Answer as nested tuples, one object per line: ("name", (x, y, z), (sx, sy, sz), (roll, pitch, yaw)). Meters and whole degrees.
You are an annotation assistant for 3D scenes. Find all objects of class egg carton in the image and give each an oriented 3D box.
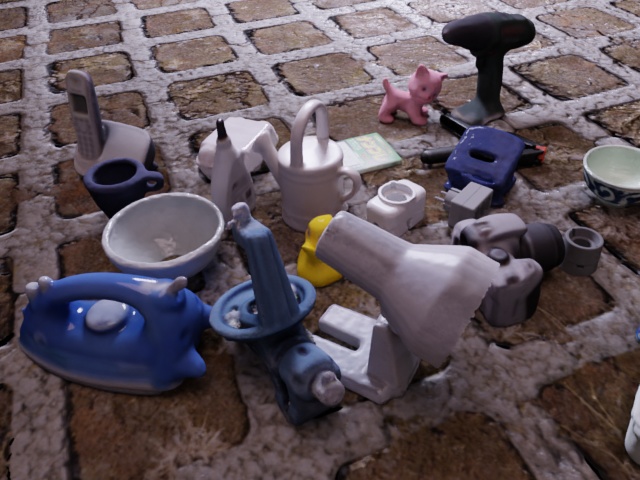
("egg carton", (-0.142, -0.159, 1.008), (0.107, 0.069, 0.150), (13, 43, 17))

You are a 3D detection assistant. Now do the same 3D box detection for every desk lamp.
("desk lamp", (0.071, 0.076, 0.608), (0.202, 0.214, 0.118), (19, 45, 24))

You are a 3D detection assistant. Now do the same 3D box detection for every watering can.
("watering can", (-0.022, -0.115, 0.854), (0.172, 0.194, 0.101), (4, 41, 7))

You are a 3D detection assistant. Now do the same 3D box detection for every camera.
("camera", (0.257, 0.021, 0.751), (0.137, 0.101, 0.143), (-11, 41, -10))

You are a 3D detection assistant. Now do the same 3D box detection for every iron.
("iron", (-0.253, 0.088, 0.665), (0.258, 0.141, 0.118), (3, 40, 6))

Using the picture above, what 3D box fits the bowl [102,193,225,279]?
("bowl", (-0.214, 0.009, 0.809), (0.167, 0.075, 0.167), (-1, 40, 1))

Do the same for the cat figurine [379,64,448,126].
("cat figurine", (0.180, -0.289, 1.109), (0.127, 0.118, 0.067), (5, 41, 9))

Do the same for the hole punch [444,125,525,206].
("hole punch", (0.266, -0.122, 0.927), (0.108, 0.091, 0.101), (24, 47, 28))

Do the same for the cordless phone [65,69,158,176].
("cordless phone", (-0.358, -0.187, 0.962), (0.147, 0.185, 0.094), (13, 43, 18))

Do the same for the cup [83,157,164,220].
("cup", (-0.293, -0.067, 0.887), (0.117, 0.095, 0.091), (-2, 40, 1))

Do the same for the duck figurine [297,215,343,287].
("duck figurine", (0.007, 0.003, 0.796), (0.077, 0.086, 0.105), (20, 45, 25))

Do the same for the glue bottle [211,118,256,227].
("glue bottle", (-0.137, -0.105, 0.863), (0.037, 0.173, 0.078), (19, 45, 24))

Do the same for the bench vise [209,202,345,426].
("bench vise", (-0.036, 0.074, 0.611), (0.206, 0.220, 0.122), (26, 48, 29))

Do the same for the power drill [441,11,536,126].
("power drill", (0.307, -0.327, 1.077), (0.230, 0.209, 0.075), (-28, 46, -27))
